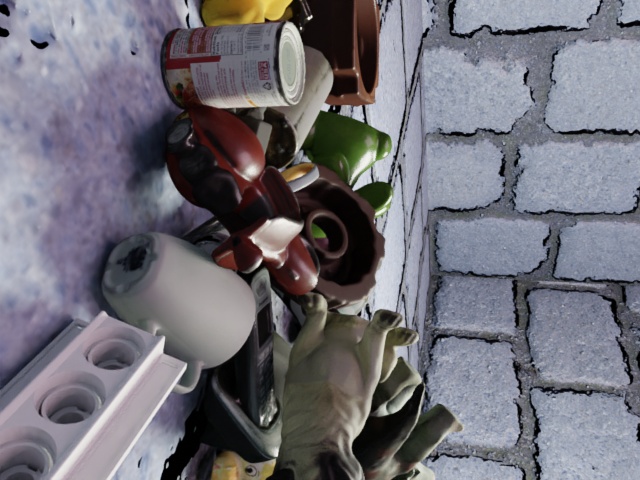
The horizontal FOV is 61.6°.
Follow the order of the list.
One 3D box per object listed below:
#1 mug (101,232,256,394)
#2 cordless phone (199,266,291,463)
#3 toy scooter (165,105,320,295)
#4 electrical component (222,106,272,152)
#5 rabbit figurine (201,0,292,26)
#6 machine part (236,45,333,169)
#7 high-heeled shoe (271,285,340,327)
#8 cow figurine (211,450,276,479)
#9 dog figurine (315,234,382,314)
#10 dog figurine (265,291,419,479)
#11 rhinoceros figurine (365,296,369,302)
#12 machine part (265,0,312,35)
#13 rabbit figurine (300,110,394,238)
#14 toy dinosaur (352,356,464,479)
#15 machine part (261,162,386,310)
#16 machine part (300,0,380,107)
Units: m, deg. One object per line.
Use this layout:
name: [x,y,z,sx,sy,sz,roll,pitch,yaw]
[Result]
mug: [-0.111,0.051,0.396,0.107,0.081,0.109,53,41,-48]
cordless phone: [-0.057,0.104,0.532,0.146,0.089,0.184,-41,136,-68]
toy scooter: [-0.065,-0.029,0.417,0.184,0.075,0.135,54,11,-2]
electrical component: [-0.079,-0.096,0.503,0.021,0.063,0.094,1,106,-58]
rabbit figurine: [-0.019,-0.263,0.497,0.162,0.173,0.121,-61,146,-49]
machine part: [-0.039,-0.154,0.611,0.243,0.079,0.079,-71,157,-47]
high-heeled shoe: [0.008,0.057,0.677,0.086,0.145,0.248,24,71,-74]
cow figurine: [-0.050,0.228,0.585,0.167,0.098,0.068,-38,133,-71]
dog figurine: [0.030,0.091,0.837,0.191,0.109,0.219,3,94,-73]
dog figurine: [0.012,0.162,0.514,0.172,0.121,0.190,44,58,-62]
rhinoceros figurine: [0.053,0.026,0.979,0.112,0.073,0.190,51,44,-51]
machine part: [-0.043,-0.261,0.607,0.039,0.084,0.139,34,40,-35]
rabbit figurine: [0.026,-0.079,0.764,0.121,0.159,0.170,32,77,-83]
toy dinosaur: [0.069,0.251,0.663,0.192,0.131,0.404,-45,151,-6]
machine part: [-0.001,-0.002,0.641,0.179,0.056,0.179,19,56,-31]
machine part: [0.035,-0.314,0.834,0.201,0.087,0.200,-29,120,-73]
